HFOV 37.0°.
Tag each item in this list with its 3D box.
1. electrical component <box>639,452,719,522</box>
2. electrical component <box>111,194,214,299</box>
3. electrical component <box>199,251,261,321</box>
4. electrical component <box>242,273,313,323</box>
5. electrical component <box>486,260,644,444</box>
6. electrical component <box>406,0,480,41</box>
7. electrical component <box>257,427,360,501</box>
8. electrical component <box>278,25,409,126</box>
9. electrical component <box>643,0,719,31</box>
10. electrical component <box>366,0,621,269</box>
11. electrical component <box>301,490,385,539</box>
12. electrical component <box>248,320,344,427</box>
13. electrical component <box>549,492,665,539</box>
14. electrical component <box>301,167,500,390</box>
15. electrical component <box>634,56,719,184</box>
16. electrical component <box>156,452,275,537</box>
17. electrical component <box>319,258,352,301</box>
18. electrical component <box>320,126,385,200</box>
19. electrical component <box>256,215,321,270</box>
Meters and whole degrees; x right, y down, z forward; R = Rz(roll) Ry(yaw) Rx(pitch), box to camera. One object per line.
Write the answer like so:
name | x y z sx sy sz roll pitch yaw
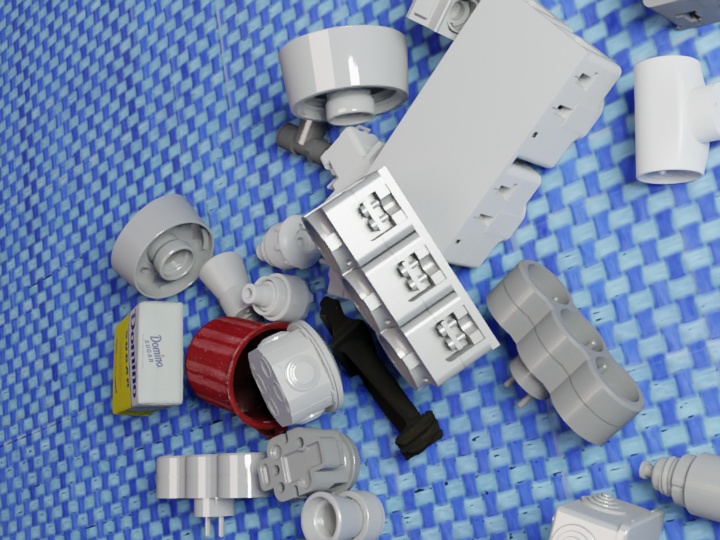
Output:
electrical component | 0.214 0.134 0.678 0.078 0.040 0.040 8 89 43
electrical component | -0.192 -0.023 1.042 0.064 0.099 0.099 42 111 32
electrical component | -0.117 0.021 1.001 0.044 0.044 0.065 -48 59 27
electrical component | -0.075 0.024 0.947 0.043 0.062 0.043 -8 77 42
electrical component | 0.131 0.066 0.757 0.073 0.052 0.138 -49 54 25
electrical component | 0.091 -0.239 0.834 0.121 0.079 0.063 -64 27 15
electrical component | -0.037 0.161 0.893 0.078 0.057 0.058 -29 65 36
electrical component | -0.011 -0.154 0.889 0.108 0.108 0.060 -14 80 41
electrical component | 0.237 -0.246 0.704 0.089 0.062 0.150 -5 80 42
electrical component | 0.097 -0.105 0.810 0.186 0.060 0.105 -55 52 21
electrical component | -0.013 0.200 0.866 0.045 0.055 0.045 -8 77 42
electrical component | -0.051 0.085 0.872 0.080 0.051 0.080 49 153 36
electrical component | 0.151 0.193 0.688 0.048 0.100 0.099 15 93 30
electrical component | 0.025 0.008 0.785 0.062 0.089 0.150 -34 96 -8
electrical component | 0.220 -0.101 0.708 0.079 0.044 0.077 -7 79 42
electrical component | -0.133 0.205 0.977 0.138 0.052 0.073 -11 76 41
electrical component | 0.000 0.000 0.879 0.077 0.066 0.047 14 93 43
electrical component | 0.001 -0.083 0.909 0.081 0.042 0.063 -45 54 27
electrical component | -0.068 -0.021 0.961 0.062 0.048 0.048 -13 74 47
